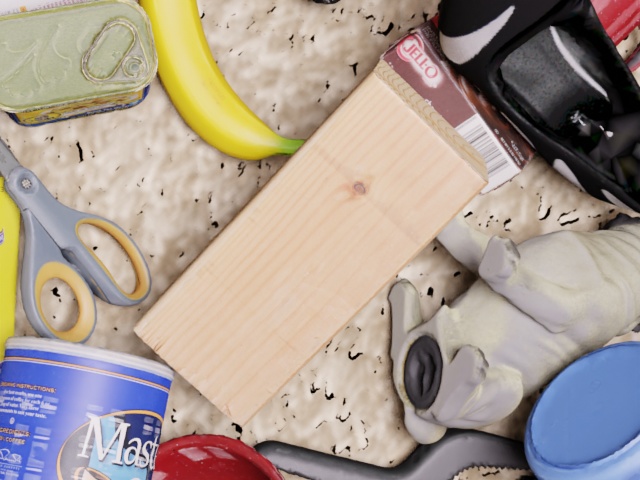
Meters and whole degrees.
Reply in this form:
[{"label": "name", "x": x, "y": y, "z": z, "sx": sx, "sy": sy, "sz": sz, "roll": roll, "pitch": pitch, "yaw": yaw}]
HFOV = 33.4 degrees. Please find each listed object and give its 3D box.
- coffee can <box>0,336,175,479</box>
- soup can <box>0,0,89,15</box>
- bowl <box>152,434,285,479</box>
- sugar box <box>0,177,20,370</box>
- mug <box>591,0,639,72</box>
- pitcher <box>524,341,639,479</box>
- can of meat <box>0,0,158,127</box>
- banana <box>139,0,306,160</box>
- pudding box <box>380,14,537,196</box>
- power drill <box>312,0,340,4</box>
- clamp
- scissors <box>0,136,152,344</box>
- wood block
[{"label": "coffee can", "x": -0.149, "y": 0.136, "z": 0.628, "sx": 0.102, "sy": 0.103, "sz": 0.140, "roll": 12, "pitch": 75, "yaw": -9}, {"label": "soup can", "x": -0.175, "y": -0.173, "z": 0.666, "sx": 0.102, "sy": 0.068, "sz": 0.068, "roll": -19, "pitch": 91, "yaw": -9}, {"label": "bowl", "x": -0.066, "y": 0.203, "z": 0.653, "sx": 0.162, "sy": 0.055, "sz": 0.162, "roll": -10, "pitch": 68, "yaw": 25}, {"label": "sugar box", "x": -0.226, "y": 0.047, "z": 0.635, "sx": 0.048, "sy": 0.093, "sz": 0.176, "roll": -2, "pitch": 87, "yaw": 28}, {"label": "mug", "x": 0.184, "y": -0.158, "z": 0.720, "sx": 0.081, "sy": 0.093, "sz": 0.117, "roll": -45, "pitch": 120, "yaw": -4}, {"label": "pitcher", "x": 0.224, "y": 0.181, "z": 0.659, "sx": 0.149, "sy": 0.145, "sz": 0.242, "roll": -47, "pitch": 112, "yaw": -11}, {"label": "can of meat", "x": -0.153, "y": -0.106, "z": 0.658, "sx": 0.102, "sy": 0.084, "sz": 0.057, "roll": -12, "pitch": 90, "yaw": -10}, {"label": "banana", "x": -0.077, "y": -0.128, "z": 0.693, "sx": 0.069, "sy": 0.037, "sz": 0.198, "roll": -27, "pitch": 91, "yaw": 1}, {"label": "pudding box", "x": 0.097, "y": -0.094, "z": 0.697, "sx": 0.039, "sy": 0.089, "sz": 0.113, "roll": -32, "pitch": 96, "yaw": 33}, {"label": "power drill", "x": 0.091, "y": -0.220, "z": 0.679, "sx": 0.188, "sy": 0.057, "sz": 0.184, "roll": 20, "pitch": 85, "yaw": 22}, {"label": "clamp", "x": 0.062, "y": 0.174, "z": 0.706, "sx": 0.209, "sy": 0.036, "sz": 0.164, "roll": -26, "pitch": 90, "yaw": -12}, {"label": "scissors", "x": -0.183, "y": -0.013, "z": 0.639, "sx": 0.201, "sy": 0.016, "sz": 0.096, "roll": 44, "pitch": 56, "yaw": -29}, {"label": "wood block", "x": -0.004, "y": 0.001, "z": 0.640, "sx": 0.091, "sy": 0.090, "sz": 0.206, "roll": 43, "pitch": 105, "yaw": -5}]
